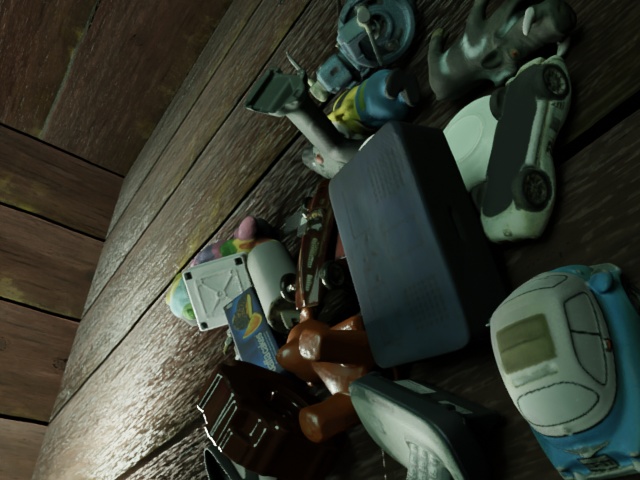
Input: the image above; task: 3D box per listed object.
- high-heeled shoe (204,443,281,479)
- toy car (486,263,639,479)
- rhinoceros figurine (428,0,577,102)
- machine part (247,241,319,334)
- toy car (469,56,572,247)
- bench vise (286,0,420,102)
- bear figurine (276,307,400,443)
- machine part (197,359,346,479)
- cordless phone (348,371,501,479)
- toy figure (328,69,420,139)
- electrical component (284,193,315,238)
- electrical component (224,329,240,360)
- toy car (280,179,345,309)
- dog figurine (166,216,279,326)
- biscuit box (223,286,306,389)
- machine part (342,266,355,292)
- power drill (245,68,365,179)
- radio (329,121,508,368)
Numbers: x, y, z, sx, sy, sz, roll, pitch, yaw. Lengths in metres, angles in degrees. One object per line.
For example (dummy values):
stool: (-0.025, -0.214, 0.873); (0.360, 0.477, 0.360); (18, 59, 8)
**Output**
high-heeled shoe: (-0.065, 0.332, 0.560); (0.086, 0.145, 0.249); (-46, 32, 35)
toy car: (0.174, 0.084, 0.390); (0.109, 0.103, 0.162); (-37, 37, 44)
rhinoceros figurine: (0.199, -0.223, 0.621); (0.190, 0.073, 0.112); (-17, 53, 56)
machine part: (-0.062, 0.069, 0.841); (0.079, 0.079, 0.243); (-58, 27, 13)
toy car: (0.201, -0.091, 0.533); (0.073, 0.056, 0.201); (-19, 51, 63)
bench vise: (0.057, -0.308, 0.836); (0.224, 0.128, 0.240); (-30, 6, 13)
bear figurine: (-0.003, 0.140, 0.628); (0.196, 0.132, 0.120); (6, 95, 55)
machine part: (-0.055, 0.205, 0.624); (0.056, 0.179, 0.179); (-60, 28, 3)
cordless phone: (0.078, 0.223, 0.478); (0.147, 0.088, 0.184); (5, 84, 61)
toy figure: (0.083, -0.203, 0.804); (0.089, 0.082, 0.180); (-54, 15, -22)
electrical component: (-0.006, -0.032, 0.853); (0.119, 0.047, 0.075); (-32, 42, 47)
electrical component: (-0.125, 0.178, 0.895); (0.078, 0.045, 0.102); (-57, 29, 18)
toy car: (-0.001, -0.002, 0.719); (0.089, 0.053, 0.202); (-16, 45, 36)
dog figurine: (-0.169, 0.048, 0.997); (0.219, 0.108, 0.191); (-37, 14, 36)
biscuit box: (-0.087, 0.156, 0.802); (0.063, 0.059, 0.203); (-37, 36, 0)
machine part: (0.053, 0.001, 0.737); (0.084, 0.039, 0.139); (-3, 64, 54)
power drill: (-0.013, -0.156, 0.796); (0.086, 0.207, 0.232); (-52, 38, -10)
radio: (0.092, 0.008, 0.545); (0.131, 0.073, 0.229); (-38, 58, 47)
